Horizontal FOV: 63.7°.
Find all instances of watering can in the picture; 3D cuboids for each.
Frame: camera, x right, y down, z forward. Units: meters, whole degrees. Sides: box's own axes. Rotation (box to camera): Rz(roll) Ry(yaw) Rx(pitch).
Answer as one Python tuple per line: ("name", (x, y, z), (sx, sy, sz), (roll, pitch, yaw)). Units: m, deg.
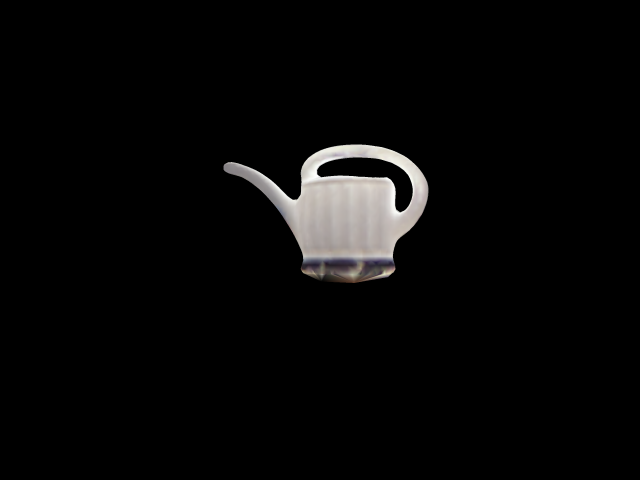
("watering can", (0.003, -0.043, 0.850), (0.347, 0.225, 0.104), (-1, -4, 15))
